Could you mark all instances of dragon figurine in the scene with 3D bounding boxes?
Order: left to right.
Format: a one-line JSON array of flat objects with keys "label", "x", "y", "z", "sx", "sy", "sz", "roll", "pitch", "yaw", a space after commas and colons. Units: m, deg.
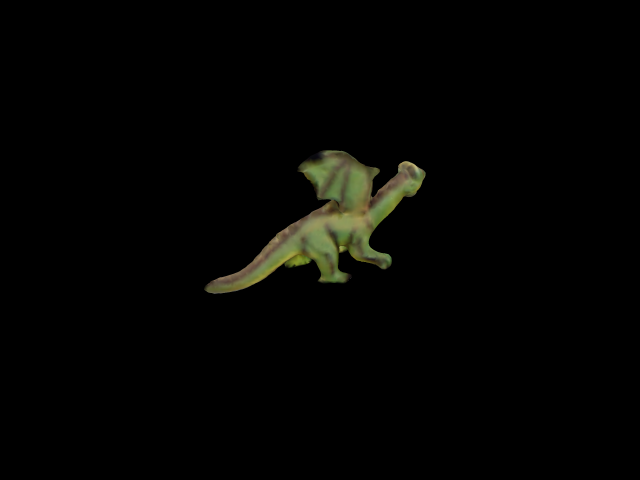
[{"label": "dragon figurine", "x": 0.003, "y": -0.043, "z": 0.850, "sx": 0.412, "sy": 0.237, "sz": 0.124, "roll": -15, "pitch": 37, "yaw": -20}]
